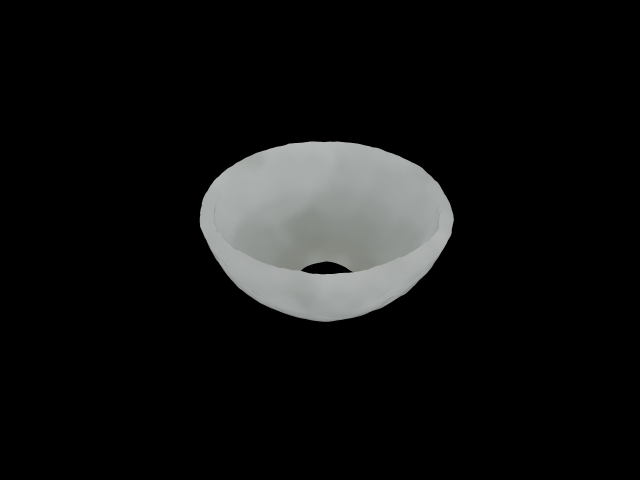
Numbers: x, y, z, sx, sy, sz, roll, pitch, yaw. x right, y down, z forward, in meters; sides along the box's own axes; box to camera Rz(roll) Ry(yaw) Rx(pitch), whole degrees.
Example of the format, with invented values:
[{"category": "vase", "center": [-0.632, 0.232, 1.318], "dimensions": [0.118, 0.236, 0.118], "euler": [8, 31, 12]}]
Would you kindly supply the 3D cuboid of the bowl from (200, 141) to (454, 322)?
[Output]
[{"category": "bowl", "center": [0.004, 0.001, 0.400], "dimensions": [0.167, 0.075, 0.167], "euler": [0, 38, 0]}]
